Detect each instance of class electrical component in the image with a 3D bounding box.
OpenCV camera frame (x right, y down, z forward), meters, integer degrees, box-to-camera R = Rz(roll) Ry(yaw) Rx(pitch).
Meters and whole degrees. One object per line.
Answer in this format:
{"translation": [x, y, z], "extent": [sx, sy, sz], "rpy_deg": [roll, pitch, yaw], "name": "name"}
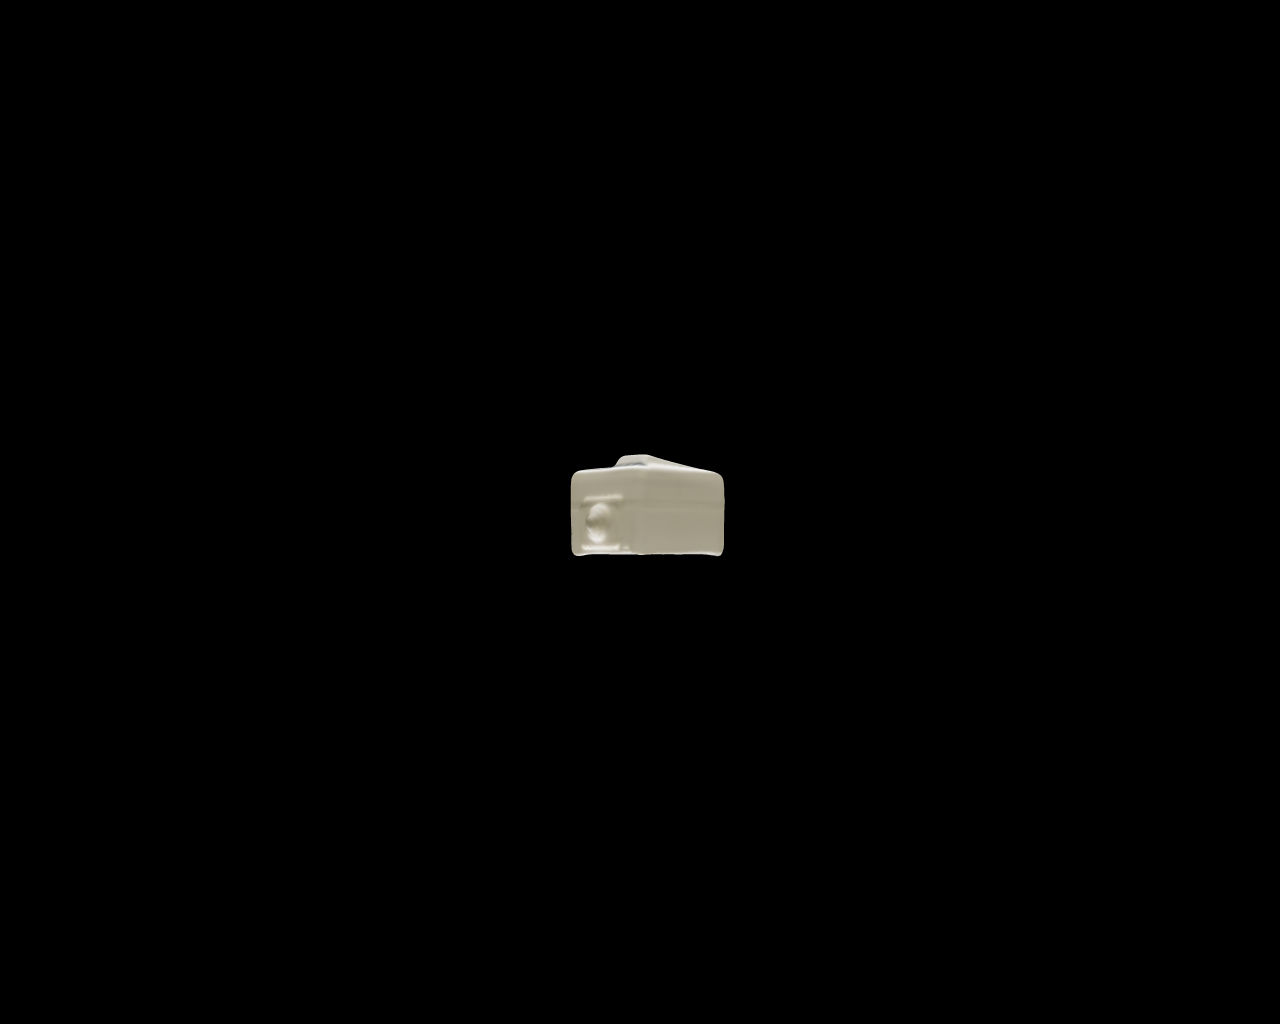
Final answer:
{"translation": [0.001, -0.003, 0.650], "extent": [0.061, 0.061, 0.096], "rpy_deg": [-2, -3, 43], "name": "electrical component"}
